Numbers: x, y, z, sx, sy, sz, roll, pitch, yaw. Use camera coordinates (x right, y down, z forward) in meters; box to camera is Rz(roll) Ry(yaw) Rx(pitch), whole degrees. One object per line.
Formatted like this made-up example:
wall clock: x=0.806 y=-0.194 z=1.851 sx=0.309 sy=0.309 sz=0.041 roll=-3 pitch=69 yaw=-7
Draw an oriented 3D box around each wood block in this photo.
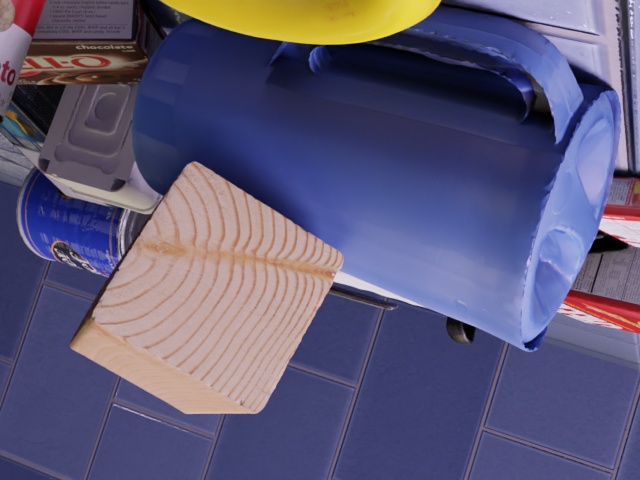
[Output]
wood block: x=-0.073 y=0.037 z=0.588 sx=0.090 sy=0.090 sz=0.206 roll=32 pitch=164 yaw=-8

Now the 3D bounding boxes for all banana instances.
banana: x=-0.011 y=-0.111 z=0.450 sx=0.198 sy=0.037 sz=0.069 roll=10 pitch=153 yaw=49

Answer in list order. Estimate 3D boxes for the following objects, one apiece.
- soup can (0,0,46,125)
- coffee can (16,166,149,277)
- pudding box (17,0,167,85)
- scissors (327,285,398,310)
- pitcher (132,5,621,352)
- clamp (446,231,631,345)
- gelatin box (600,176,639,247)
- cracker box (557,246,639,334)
soup can: x=-0.184 y=-0.119 z=0.562 sx=0.068 sy=0.102 sz=0.068 roll=18 pitch=175 yaw=1
coffee can: x=-0.186 y=-0.019 z=0.947 sx=0.141 sy=0.103 sz=0.102 roll=14 pitch=174 yaw=38
pudding box: x=-0.155 y=-0.121 z=0.643 sx=0.113 sy=0.039 sz=0.090 roll=-2 pitch=174 yaw=3
scissors: x=-0.001 y=0.030 z=0.667 sx=0.202 sy=0.016 sz=0.096 roll=15 pitch=175 yaw=44
pitcher: x=0.024 y=-0.050 z=0.556 sx=0.243 sy=0.149 sz=0.144 roll=19 pitch=-169 yaw=24
clamp: x=0.150 y=0.007 z=0.894 sx=0.036 sy=0.164 sz=0.210 roll=66 pitch=175 yaw=-21
gelatin box: x=0.218 y=-0.016 z=0.699 sx=0.089 sy=0.030 sz=0.073 roll=21 pitch=173 yaw=-37
cracker box: x=0.275 y=0.045 z=0.919 sx=0.164 sy=0.072 sz=0.214 roll=22 pitch=174 yaw=-36
